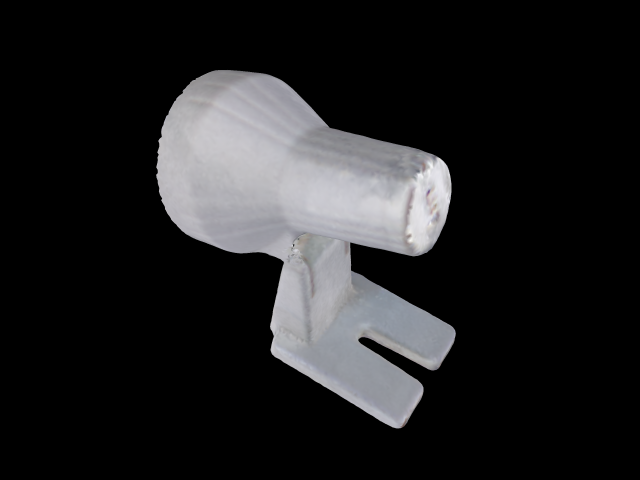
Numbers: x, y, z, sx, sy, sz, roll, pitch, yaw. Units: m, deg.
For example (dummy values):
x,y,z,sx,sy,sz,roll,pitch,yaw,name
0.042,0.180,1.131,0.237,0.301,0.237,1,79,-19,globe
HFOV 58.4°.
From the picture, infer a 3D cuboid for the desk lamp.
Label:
x,y,z,sx,sy,sz,roll,pitch,yaw,name
0.004,0.001,0.400,0.202,0.214,0.118,27,57,20,desk lamp
